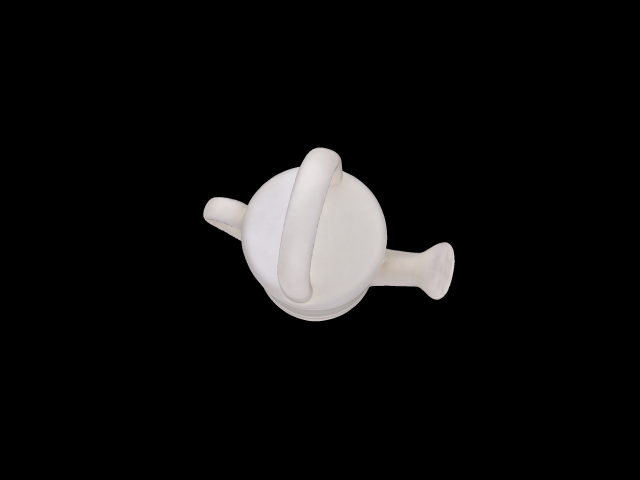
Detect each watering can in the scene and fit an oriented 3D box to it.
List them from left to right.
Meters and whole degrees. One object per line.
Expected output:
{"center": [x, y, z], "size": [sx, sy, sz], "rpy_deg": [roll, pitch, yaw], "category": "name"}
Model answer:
{"center": [0.004, -0.001, 0.400], "size": [0.173, 0.194, 0.101], "rpy_deg": [-5, 78, -1], "category": "watering can"}
